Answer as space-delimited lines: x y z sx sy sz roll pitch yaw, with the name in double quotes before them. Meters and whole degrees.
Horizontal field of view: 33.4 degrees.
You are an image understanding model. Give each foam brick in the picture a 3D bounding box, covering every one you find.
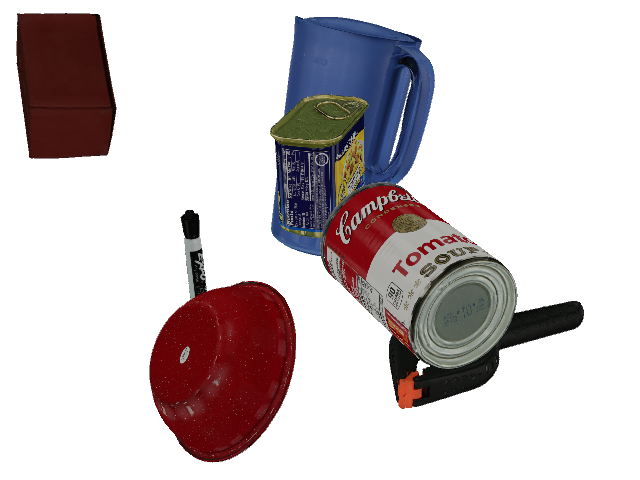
"foam brick" -0.161 -0.097 0.672 0.051 0.078 0.053 -4 -31 -20

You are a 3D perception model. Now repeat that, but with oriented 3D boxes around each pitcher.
"pitcher" 0.026 -0.107 1.119 0.145 0.243 0.149 9 16 -4

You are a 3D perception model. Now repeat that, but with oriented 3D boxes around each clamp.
"clamp" 0.114 0.080 0.938 0.165 0.036 0.209 19 33 34

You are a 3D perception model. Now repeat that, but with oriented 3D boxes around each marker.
"marker" -0.131 0.025 1.113 0.020 0.121 0.020 -2 26 1

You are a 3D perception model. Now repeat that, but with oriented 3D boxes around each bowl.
"bowl" -0.096 0.103 0.904 0.055 0.162 0.162 26 -18 -40

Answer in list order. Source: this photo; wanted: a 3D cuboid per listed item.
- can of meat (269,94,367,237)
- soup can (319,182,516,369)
"can of meat" 0.001 -0.060 0.854 0.057 0.084 0.102 7 28 18
"soup can" 0.053 0.018 0.595 0.068 0.068 0.102 0 25 -30
